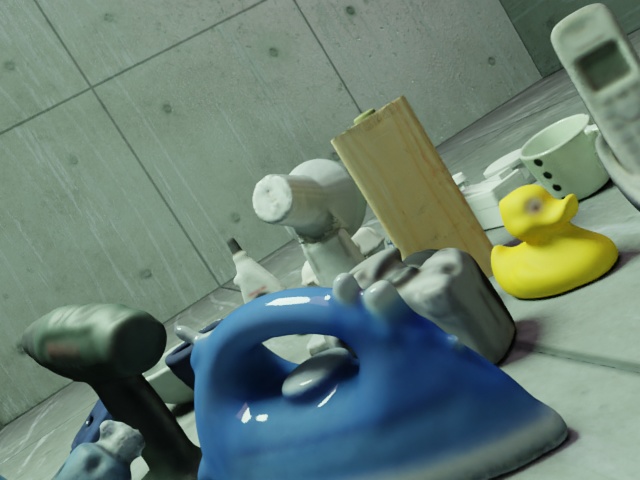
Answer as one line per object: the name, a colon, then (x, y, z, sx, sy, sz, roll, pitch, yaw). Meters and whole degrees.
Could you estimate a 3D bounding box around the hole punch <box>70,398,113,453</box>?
hole punch: (-0.289, 0.254, 0.766, 0.101, 0.091, 0.108, -35, 6, -31)

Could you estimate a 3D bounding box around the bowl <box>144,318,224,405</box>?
bowl: (-0.183, 0.190, 0.843, 0.167, 0.075, 0.167, -31, 5, 4)

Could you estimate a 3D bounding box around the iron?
iron: (0.004, 0.086, 0.368, 0.257, 0.141, 0.119, -27, 7, 39)

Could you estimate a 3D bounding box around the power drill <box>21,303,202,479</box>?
power drill: (-0.194, 0.150, 0.547, 0.229, 0.208, 0.076, -26, 8, 45)

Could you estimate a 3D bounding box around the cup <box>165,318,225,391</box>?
cup: (-0.118, 0.152, 0.708, 0.118, 0.095, 0.091, -35, 6, -29)

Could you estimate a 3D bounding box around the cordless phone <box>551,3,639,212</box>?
cordless phone: (0.286, -0.125, 0.464, 0.147, 0.185, 0.094, -30, 6, 17)

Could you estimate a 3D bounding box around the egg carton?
egg carton: (0.041, 0.038, 0.986, 0.151, 0.069, 0.107, -35, 6, -30)

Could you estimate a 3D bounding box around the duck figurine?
duck figurine: (0.181, -0.004, 0.481, 0.078, 0.086, 0.104, -36, 7, -36)

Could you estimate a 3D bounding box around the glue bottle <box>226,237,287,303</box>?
glue bottle: (-0.105, 0.072, 0.944, 0.078, 0.173, 0.037, -31, 6, 7)

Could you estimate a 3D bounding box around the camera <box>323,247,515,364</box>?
camera: (0.085, 0.047, 0.486, 0.143, 0.101, 0.137, -27, 7, 40)

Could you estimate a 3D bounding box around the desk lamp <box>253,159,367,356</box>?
desk lamp: (0.007, 0.003, 0.724, 0.117, 0.213, 0.203, -30, 6, 21)

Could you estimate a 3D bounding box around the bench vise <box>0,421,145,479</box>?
bench vise: (-0.242, 0.188, 0.408, 0.121, 0.220, 0.208, -26, 8, 43)
